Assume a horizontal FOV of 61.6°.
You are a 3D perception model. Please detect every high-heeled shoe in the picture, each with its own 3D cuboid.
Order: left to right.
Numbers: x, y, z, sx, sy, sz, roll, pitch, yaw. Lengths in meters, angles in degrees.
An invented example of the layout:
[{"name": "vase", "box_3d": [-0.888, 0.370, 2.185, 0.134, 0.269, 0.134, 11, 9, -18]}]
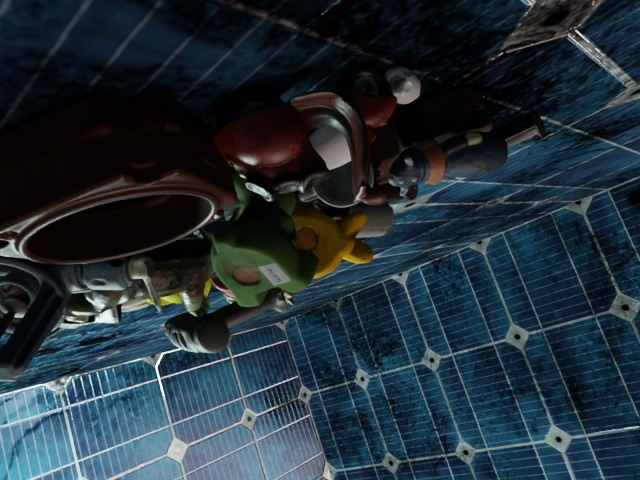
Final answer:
[{"name": "high-heeled shoe", "box_3d": [-0.425, 0.111, 0.942, 0.145, 0.086, 0.248, 2, 161, -20]}]

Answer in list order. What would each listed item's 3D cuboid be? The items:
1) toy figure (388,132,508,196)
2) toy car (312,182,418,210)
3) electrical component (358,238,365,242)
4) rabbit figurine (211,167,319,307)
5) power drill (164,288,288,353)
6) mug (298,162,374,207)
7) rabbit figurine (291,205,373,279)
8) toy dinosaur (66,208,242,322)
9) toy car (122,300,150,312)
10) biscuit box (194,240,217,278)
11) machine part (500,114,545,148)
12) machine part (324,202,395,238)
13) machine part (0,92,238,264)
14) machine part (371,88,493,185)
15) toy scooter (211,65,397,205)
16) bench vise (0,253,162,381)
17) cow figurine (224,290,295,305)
[{"name": "toy figure", "box_3d": [0.149, -0.095, 0.649, 0.154, 0.064, 0.058, -11, -157, -14]}, {"name": "toy car", "box_3d": [0.074, -0.080, 0.886, 0.202, 0.053, 0.089, -6, -177, -41]}, {"name": "electrical component", "box_3d": [0.025, -0.008, 1.158, 0.134, 0.058, 0.115, -21, 167, 10]}, {"name": "rabbit figurine", "box_3d": [-0.087, -0.022, 0.701, 0.121, 0.170, 0.159, -28, 125, 31]}, {"name": "power drill", "box_3d": [-0.175, 0.132, 0.979, 0.207, 0.086, 0.232, -19, -173, -23]}, {"name": "mug", "box_3d": [0.026, -0.078, 0.748, 0.109, 0.081, 0.107, -29, 175, 11]}, {"name": "rabbit figurine", "box_3d": [-0.002, -0.003, 0.853, 0.162, 0.121, 0.173, -12, 177, 3]}, {"name": "toy dinosaur", "box_3d": [-0.260, 0.040, 0.782, 0.405, 0.131, 0.192, -8, 154, -29]}, {"name": "toy car", "box_3d": [-0.321, 0.099, 1.104, 0.202, 0.056, 0.073, -14, 168, -20]}, {"name": "biscuit box", "box_3d": [-0.241, 0.043, 0.942, 0.203, 0.063, 0.059, -14, 167, -24]}, {"name": "machine part", "box_3d": [0.304, -0.165, 0.896, 0.139, 0.039, 0.084, -20, 164, 17]}, {"name": "machine part", "box_3d": [0.067, -0.041, 1.007, 0.079, 0.079, 0.243, -26, 168, 34]}, {"name": "machine part", "box_3d": [-0.196, -0.046, 0.514, 0.202, 0.087, 0.201, -19, 170, 11]}, {"name": "machine part", "box_3d": [0.145, -0.135, 0.727, 0.179, 0.056, 0.179, -19, 168, -4]}, {"name": "toy scooter", "box_3d": [-0.004, -0.085, 0.512, 0.184, 0.135, 0.075, -16, 171, -8]}, {"name": "bench vise", "box_3d": [-0.310, 0.070, 0.601, 0.224, 0.241, 0.128, 8, 126, -3]}, {"name": "cow figurine", "box_3d": [-0.137, 0.111, 1.286, 0.195, 0.127, 0.085, -9, 168, -34]}]
